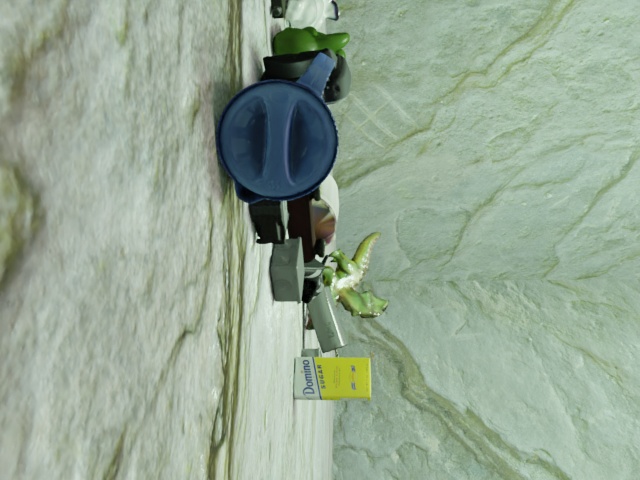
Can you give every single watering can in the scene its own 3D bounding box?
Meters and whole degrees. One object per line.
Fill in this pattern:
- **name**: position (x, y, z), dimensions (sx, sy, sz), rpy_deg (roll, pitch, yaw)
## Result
- **watering can**: position (0.004, -0.068, 1.356), dimensions (0.230, 0.104, 0.339), rpy_deg (-86, 165, -49)

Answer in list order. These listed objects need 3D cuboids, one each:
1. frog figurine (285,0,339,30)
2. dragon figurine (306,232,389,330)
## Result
- **frog figurine**: position (-0.040, -0.538, 1.190), dimensions (0.162, 0.123, 0.134), rpy_deg (-44, 157, -32)
- **dragon figurine**: position (0.107, 0.136, 1.566), dimensions (0.245, 0.415, 0.119), rpy_deg (50, -29, 19)
